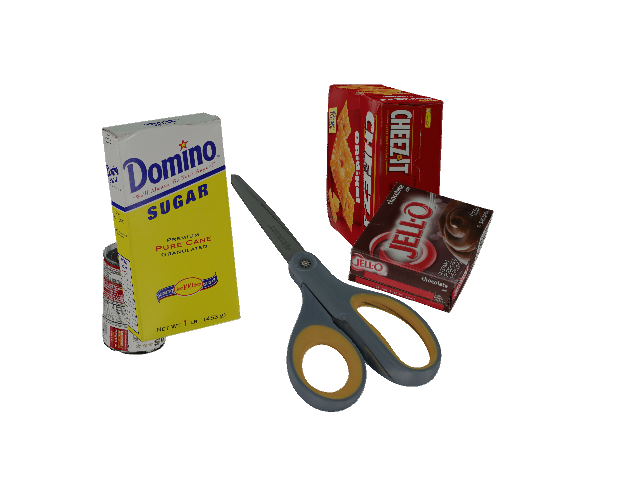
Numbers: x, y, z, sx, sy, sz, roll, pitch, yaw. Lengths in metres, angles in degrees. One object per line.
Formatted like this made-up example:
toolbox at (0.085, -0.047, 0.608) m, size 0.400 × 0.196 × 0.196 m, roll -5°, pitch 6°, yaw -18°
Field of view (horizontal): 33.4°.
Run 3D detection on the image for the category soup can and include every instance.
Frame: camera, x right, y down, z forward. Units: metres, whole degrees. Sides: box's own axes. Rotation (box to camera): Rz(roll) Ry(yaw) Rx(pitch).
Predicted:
soup can at (-0.193, 0.059, 1.111) m, size 0.068 × 0.102 × 0.068 m, roll 5°, pitch 21°, yaw -2°

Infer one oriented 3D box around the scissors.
scissors at (-0.018, 0.032, 0.644) m, size 0.202 × 0.016 × 0.096 m, roll 35°, pitch 56°, yaw 28°

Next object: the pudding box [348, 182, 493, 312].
pudding box at (0.084, 0.004, 0.888) m, size 0.090 × 0.039 × 0.113 m, roll 18°, pitch 37°, yaw 15°

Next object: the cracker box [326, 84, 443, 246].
cracker box at (0.060, -0.073, 1.108) m, size 0.072 × 0.164 × 0.214 m, roll -2°, pitch 13°, yaw -11°

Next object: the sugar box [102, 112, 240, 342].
sugar box at (-0.123, -0.012, 0.890) m, size 0.093 × 0.176 × 0.048 m, roll -13°, pitch 20°, yaw -26°
